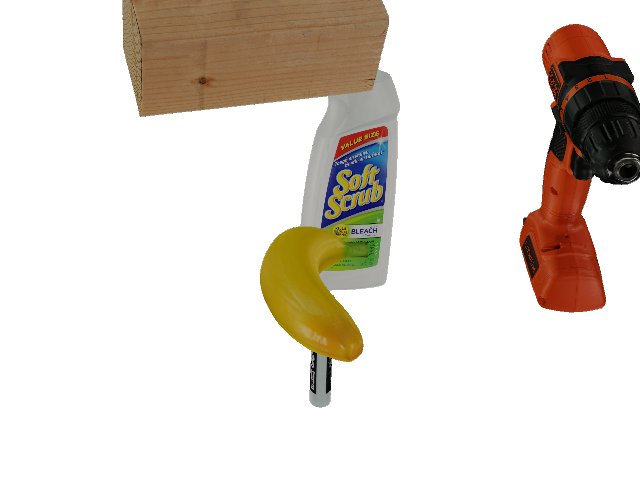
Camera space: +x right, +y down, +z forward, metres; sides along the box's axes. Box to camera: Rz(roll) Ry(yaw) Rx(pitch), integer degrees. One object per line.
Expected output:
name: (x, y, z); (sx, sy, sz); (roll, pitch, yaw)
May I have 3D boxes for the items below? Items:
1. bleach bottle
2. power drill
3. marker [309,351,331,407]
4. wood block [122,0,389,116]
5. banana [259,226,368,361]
bleach bottle: (0.027, -0.074, 1.083); (0.102, 0.251, 0.068); (-2, 26, -8)
power drill: (0.191, -0.041, 0.778); (0.057, 0.188, 0.184); (2, 36, 0)
marker: (0.001, 0.092, 0.902); (0.020, 0.121, 0.020); (1, 36, -1)
wood block: (-0.058, -0.176, 0.905); (0.205, 0.090, 0.091); (-8, -34, -15)
banana: (-0.005, 0.024, 0.677); (0.069, 0.037, 0.197); (1, 19, 4)
